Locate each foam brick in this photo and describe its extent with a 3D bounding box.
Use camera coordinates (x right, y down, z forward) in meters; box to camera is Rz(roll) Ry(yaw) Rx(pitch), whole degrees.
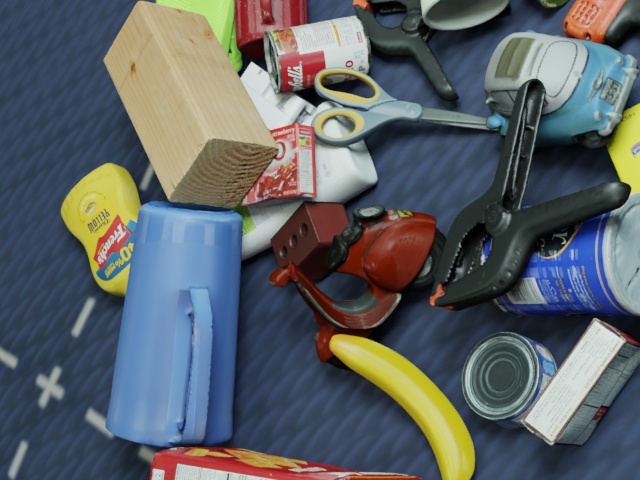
[{"bbox_3d":[-0.007,0.001,1.106,0.078,0.051,0.053,-48,53,43],"label":"foam brick"}]

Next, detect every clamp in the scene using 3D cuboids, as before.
[{"bbox_3d":[0.103,-0.212,1.115,0.172,0.039,0.120,18,74,33],"label":"clamp"},{"bbox_3d":[0.159,-0.026,0.912,0.210,0.036,0.164,-51,38,32],"label":"clamp"}]

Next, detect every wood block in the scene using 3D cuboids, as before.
[{"bbox_3d":[-0.137,-0.141,1.105,0.091,0.090,0.206,-50,53,32],"label":"wood block"}]

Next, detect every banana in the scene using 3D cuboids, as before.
[{"bbox_3d":[0.089,0.159,1.015,0.198,0.069,0.037,53,137,15],"label":"banana"}]

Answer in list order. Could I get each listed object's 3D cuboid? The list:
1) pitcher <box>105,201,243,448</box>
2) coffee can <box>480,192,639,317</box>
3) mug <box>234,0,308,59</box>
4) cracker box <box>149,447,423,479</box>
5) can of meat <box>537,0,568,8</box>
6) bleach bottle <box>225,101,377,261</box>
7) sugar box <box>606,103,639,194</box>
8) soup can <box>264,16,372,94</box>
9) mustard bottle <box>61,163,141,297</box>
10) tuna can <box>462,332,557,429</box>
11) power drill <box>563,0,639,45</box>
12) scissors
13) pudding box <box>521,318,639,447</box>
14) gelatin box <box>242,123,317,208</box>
[{"bbox_3d":[-0.141,0.087,1.097,0.149,0.144,0.243,9,96,26],"label":"pitcher"},{"bbox_3d":[0.226,0.016,0.927,0.141,0.102,0.103,-5,74,52],"label":"coffee can"},{"bbox_3d":[-0.055,-0.254,1.178,0.093,0.117,0.081,-3,81,0],"label":"mug"},{"bbox_3d":[-0.031,0.243,1.013,0.214,0.164,0.072,1,81,30],"label":"cracker box"},{"bbox_3d":[0.225,-0.290,1.042,0.084,0.057,0.102,49,127,26],"label":"can of meat"},{"bbox_3d":[-0.063,-0.044,1.161,0.251,0.068,0.102,-30,65,23],"label":"bleach bottle"},{"bbox_3d":[0.323,-0.043,0.945,0.093,0.048,0.176,-27,65,24],"label":"sugar box"},{"bbox_3d":[-0.003,-0.197,1.133,0.102,0.068,0.068,-12,69,-10],"label":"soup can"},{"bbox_3d":[-0.230,0.008,1.246,0.096,0.058,0.192,-41,62,14],"label":"mustard bottle"},{"bbox_3d":[0.174,0.129,0.985,0.086,0.033,0.086,-20,58,36],"label":"tuna can"},{"bbox_3d":[0.341,-0.230,0.975,0.188,0.057,0.184,39,102,34],"label":"power drill"},{"bbox_3d":[0.078,-0.115,1.075,0.202,0.016,0.096,25,72,14],"label":"scissors"},{"bbox_3d":[0.232,0.126,0.931,0.039,0.089,0.113,36,98,31],"label":"pudding box"},{"bbox_3d":[-0.044,-0.075,1.087,0.089,0.030,0.073,-8,81,45],"label":"gelatin box"}]
